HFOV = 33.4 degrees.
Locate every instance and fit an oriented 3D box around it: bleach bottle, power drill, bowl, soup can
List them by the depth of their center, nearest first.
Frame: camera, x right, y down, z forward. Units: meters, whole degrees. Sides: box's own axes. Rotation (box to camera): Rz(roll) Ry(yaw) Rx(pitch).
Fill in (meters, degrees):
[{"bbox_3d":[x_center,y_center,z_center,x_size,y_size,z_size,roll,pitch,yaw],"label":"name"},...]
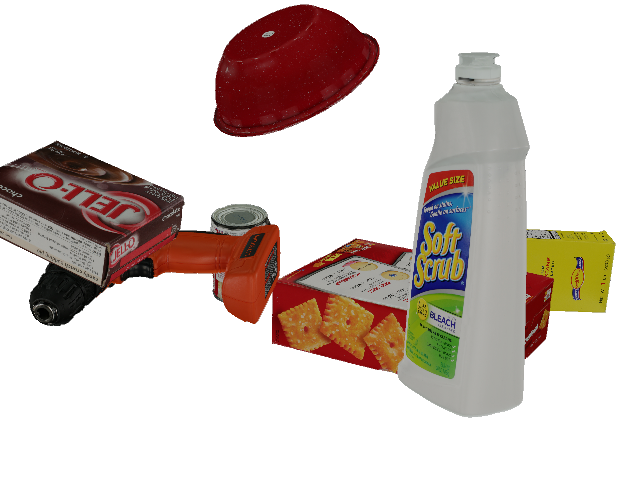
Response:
[{"bbox_3d":[0.104,-0.007,0.764,0.068,0.251,0.103,-8,17,-27],"label":"bleach bottle"},{"bbox_3d":[-0.137,0.025,0.922,0.188,0.057,0.184,7,29,10],"label":"power drill"},{"bbox_3d":[-0.033,-0.159,0.934,0.162,0.055,0.162,-21,31,13],"label":"bowl"},{"bbox_3d":[-0.095,0.016,1.259,0.068,0.102,0.068,0,25,0],"label":"soup can"}]

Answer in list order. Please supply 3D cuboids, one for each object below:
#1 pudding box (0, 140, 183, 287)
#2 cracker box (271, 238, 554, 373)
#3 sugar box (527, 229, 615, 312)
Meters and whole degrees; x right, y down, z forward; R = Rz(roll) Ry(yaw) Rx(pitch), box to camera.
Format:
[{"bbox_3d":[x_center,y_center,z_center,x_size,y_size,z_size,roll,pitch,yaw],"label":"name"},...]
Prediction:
[{"bbox_3d":[-0.163,-0.020,0.718,0.114,0.039,0.089,22,29,17],"label":"pudding box"},{"bbox_3d":[0.086,0.066,0.988,0.214,0.072,0.163,12,20,28],"label":"cracker box"},{"bbox_3d":[0.251,0.035,1.261,0.176,0.093,0.048,1,20,-3],"label":"sugar box"}]
